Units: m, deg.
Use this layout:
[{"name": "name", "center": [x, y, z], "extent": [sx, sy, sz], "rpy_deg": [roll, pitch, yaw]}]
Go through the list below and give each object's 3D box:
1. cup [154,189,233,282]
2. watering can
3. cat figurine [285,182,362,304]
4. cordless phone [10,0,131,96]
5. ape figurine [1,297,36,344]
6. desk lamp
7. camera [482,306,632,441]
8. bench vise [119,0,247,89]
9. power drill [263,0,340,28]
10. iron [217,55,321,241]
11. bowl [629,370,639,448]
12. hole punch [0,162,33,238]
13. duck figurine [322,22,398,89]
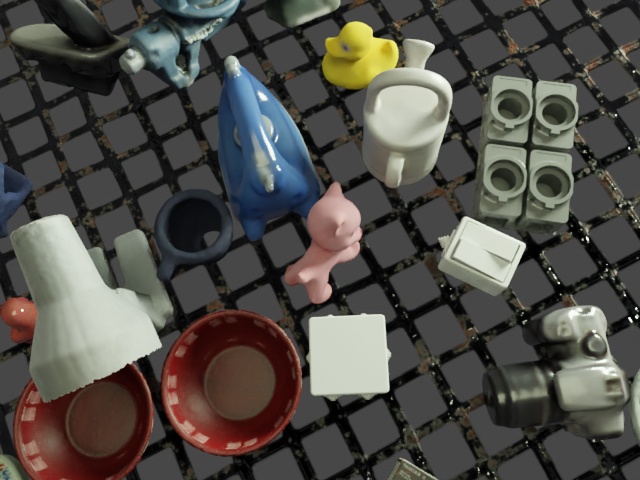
[{"name": "cup", "center": [-0.150, 0.006, 0.696], "extent": [0.091, 0.095, 0.118], "rpy_deg": [27, 77, 10]}, {"name": "watering can", "center": [0.099, -0.152, 0.676], "extent": [0.101, 0.194, 0.173], "rpy_deg": [-11, 74, 1]}, {"name": "cat figurine", "center": [0.006, 0.002, 0.677], "extent": [0.067, 0.118, 0.128], "rpy_deg": [30, 78, 11]}, {"name": "cordless phone", "center": [-0.340, -0.279, 0.741], "extent": [0.147, 0.185, 0.094], "rpy_deg": [10, 75, 6]}, {"name": "ape figurine", "center": [-0.344, 0.090, 0.685], "extent": [0.076, 0.092, 0.078], "rpy_deg": [39, 80, 13]}, {"name": "desk lamp", "center": [-0.244, 0.068, 0.622], "extent": [0.118, 0.213, 0.203], "rpy_deg": [-25, 74, -4]}, {"name": "camera", "center": [0.252, 0.149, 0.630], "extent": [0.137, 0.101, 0.143], "rpy_deg": [-7, 74, 1]}, {"name": "bench vise", "center": [-0.174, -0.302, 0.720], "extent": [0.121, 0.220, 0.207], "rpy_deg": [17, 76, 8]}, {"name": "power drill", "center": [-0.026, -0.381, 0.740], "extent": [0.229, 0.208, 0.075], "rpy_deg": [-24, 74, -3]}, {"name": "iron", "center": [-0.084, -0.139, 0.709], "extent": [0.118, 0.141, 0.258], "rpy_deg": [-19, 74, -2]}, {"name": "bowl", "center": [0.410, 0.193, 0.622], "extent": [0.167, 0.075, 0.167], "rpy_deg": [-1, 74, 3]}, {"name": "hole punch", "center": [-0.448, -0.066, 0.735], "extent": [0.108, 0.091, 0.101], "rpy_deg": [26, 77, 10]}, {"name": "duck figurine", "center": [0.053, -0.255, 0.764], "extent": [0.104, 0.086, 0.077], "rpy_deg": [-8, 74, 1]}]
